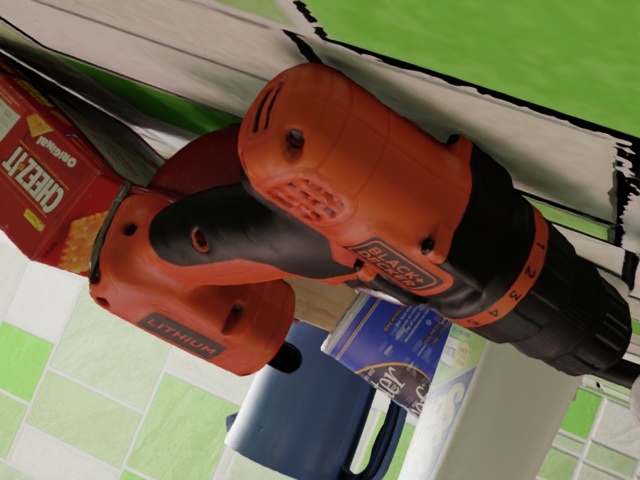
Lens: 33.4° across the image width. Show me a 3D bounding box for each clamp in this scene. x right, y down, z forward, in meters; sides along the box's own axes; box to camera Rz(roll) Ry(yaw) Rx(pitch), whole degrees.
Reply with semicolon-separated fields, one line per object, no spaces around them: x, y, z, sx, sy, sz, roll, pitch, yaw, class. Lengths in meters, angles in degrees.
0.332;0.141;0.970;0.164;0.036;0.210;23;174;0;clamp
-0.093;0.060;0.876;0.172;0.039;0.120;25;163;38;clamp

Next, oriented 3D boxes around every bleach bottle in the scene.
0.079;0.126;0.577;0.068;0.251;0.103;23;176;-9;bleach bottle

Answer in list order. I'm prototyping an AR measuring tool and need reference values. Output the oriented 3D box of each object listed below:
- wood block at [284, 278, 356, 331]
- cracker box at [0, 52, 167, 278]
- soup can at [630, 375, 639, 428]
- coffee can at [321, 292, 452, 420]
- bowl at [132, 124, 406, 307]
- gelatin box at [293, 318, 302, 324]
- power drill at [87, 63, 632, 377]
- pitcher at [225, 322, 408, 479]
-0.039;0.011;0.908;0.205;0.090;0.091;26;175;-43;wood block
-0.149;-0.036;0.691;0.164;0.072;0.213;41;-176;25;cracker box
0.284;0.129;0.841;0.068;0.068;0.102;22;177;11;soup can
0.086;0.076;0.739;0.140;0.103;0.103;36;178;5;coffee can
-0.016;-0.019;0.573;0.162;0.055;0.162;22;177;1;bowl
-0.019;0.042;1.024;0.089;0.073;0.030;-4;-175;-12;gelatin box
0.007;0.012;0.432;0.184;0.057;0.188;34;148;-29;power drill
0.015;0.130;1.100;0.149;0.243;0.145;23;177;-13;pitcher
